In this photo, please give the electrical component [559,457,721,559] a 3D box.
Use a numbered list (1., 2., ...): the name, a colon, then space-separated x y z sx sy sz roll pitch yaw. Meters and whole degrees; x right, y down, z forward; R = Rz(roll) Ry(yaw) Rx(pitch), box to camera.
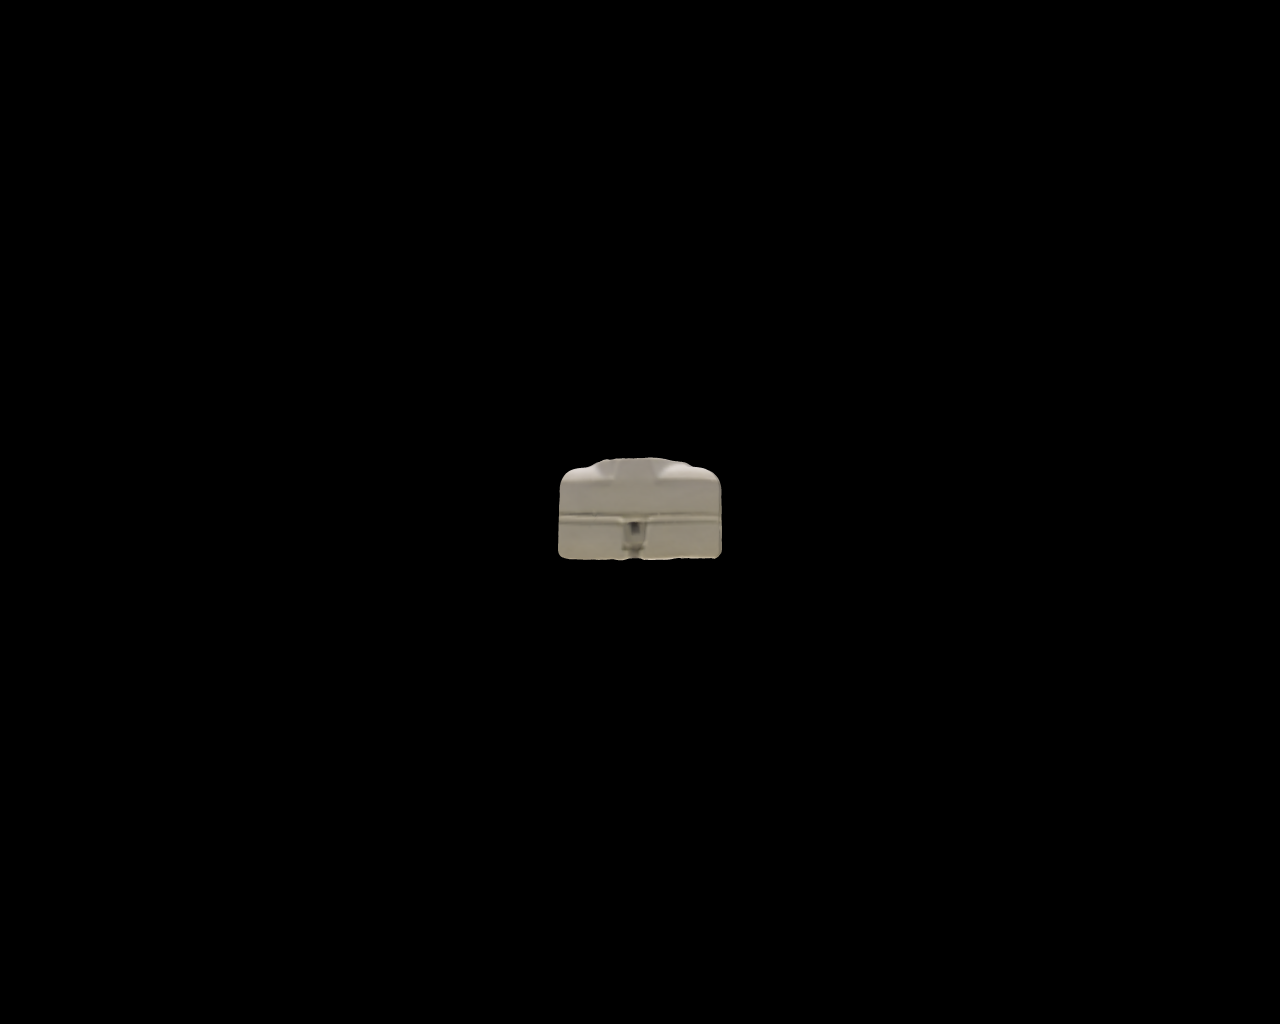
1. electrical component: 0.001 -0.003 0.650 0.095 0.059 0.054 0 0 9
